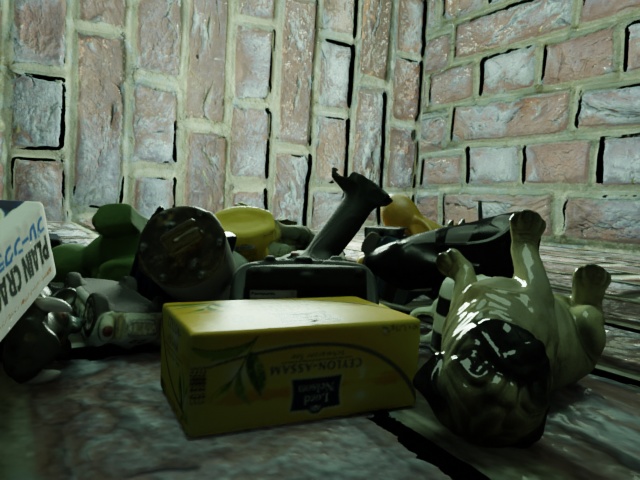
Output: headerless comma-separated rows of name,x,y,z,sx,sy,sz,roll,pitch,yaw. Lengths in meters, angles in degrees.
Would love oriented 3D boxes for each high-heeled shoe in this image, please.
high-heeled shoe,0.176,0.013,0.678,0.145,0.086,0.248,0,9,41

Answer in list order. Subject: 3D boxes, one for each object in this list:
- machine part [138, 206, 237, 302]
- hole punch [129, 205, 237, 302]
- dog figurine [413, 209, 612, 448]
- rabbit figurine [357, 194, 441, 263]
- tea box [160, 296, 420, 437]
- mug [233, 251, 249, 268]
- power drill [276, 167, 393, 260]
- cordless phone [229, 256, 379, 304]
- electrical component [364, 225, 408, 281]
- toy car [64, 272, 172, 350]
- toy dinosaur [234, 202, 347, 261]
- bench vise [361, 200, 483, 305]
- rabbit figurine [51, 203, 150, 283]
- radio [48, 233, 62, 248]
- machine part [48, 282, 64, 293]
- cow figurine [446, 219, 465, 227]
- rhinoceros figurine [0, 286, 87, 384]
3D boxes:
machine part,-0.124,0.028,0.537,0.079,0.079,0.243,3,-15,-4
hole punch,-0.172,0.031,0.665,0.092,0.142,0.116,27,15,5
dog figurine,0.152,0.094,0.396,0.172,0.121,0.190,37,39,-9
rabbit figurine,0.150,0.000,0.994,0.163,0.173,0.122,1,-3,38
tea box,-0.023,0.083,0.393,0.169,0.068,0.098,2,3,-28
mug,-0.157,0.048,0.787,0.110,0.080,0.107,-2,-13,30
power drill,-0.002,-0.002,0.772,0.086,0.207,0.232,42,-10,-28
cordless phone,-0.018,0.050,0.563,0.147,0.088,0.184,0,11,-4
electrical component,0.106,0.033,0.885,0.058,0.114,0.134,2,1,20
toy car,-0.208,0.070,0.539,0.073,0.056,0.202,8,2,-35
toy dinosaur,-0.043,0.022,1.000,0.192,0.131,0.405,-1,12,-44
bench vise,0.181,0.032,0.778,0.224,0.128,0.240,14,26,28
rabbit figurine,-0.317,0.021,0.777,0.170,0.121,0.159,-11,-2,7
radio,-0.533,0.024,0.844,0.229,0.073,0.131,3,3,-27
machine part,-0.372,0.063,0.636,0.084,0.039,0.139,10,5,23
cow figurine,0.231,0.020,1.098,0.195,0.127,0.085,3,6,42
rhinoceros figurine,-0.257,0.069,0.447,0.112,0.073,0.190,12,-2,-30
